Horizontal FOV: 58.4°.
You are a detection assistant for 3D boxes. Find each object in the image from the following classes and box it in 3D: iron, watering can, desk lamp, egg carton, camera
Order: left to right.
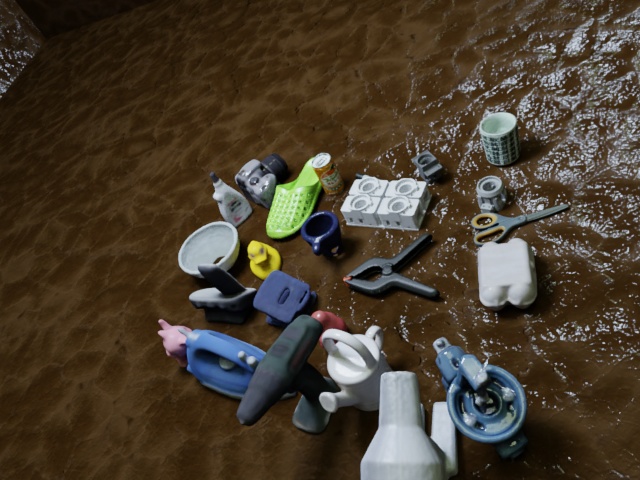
[{"bbox_3d":[-0.175,0.243,1.164,0.257,0.142,0.119,10,56,34],"label":"iron"},{"bbox_3d":[-0.147,-0.174,1.556,0.137,0.101,0.142,-46,46,-16],"label":"camera"},{"bbox_3d":[0.062,0.226,1.018,0.100,0.195,0.173,-6,49,23],"label":"watering can"},{"bbox_3d":[0.140,0.310,0.888,0.117,0.214,0.203,-9,48,21],"label":"desk lamp"},{"bbox_3d":[0.359,0.065,1.100,0.107,0.070,0.150,-9,48,20],"label":"egg carton"}]

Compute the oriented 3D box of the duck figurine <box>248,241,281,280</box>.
[{"bbox_3d":[-0.143,0.036,1.375,0.077,0.086,0.104,-27,44,3],"label":"duck figurine"}]

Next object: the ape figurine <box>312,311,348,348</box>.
[{"bbox_3d":[0.011,0.174,1.166,0.076,0.092,0.078,-5,49,24],"label":"ape figurine"}]

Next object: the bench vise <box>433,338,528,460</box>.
[{"bbox_3d":[0.231,0.231,0.908,0.121,0.220,0.206,-45,46,-15],"label":"bench vise"}]

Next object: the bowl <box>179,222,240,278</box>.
[{"bbox_3d":[-0.267,0.038,1.446,0.167,0.075,0.167,-14,46,16],"label":"bowl"}]

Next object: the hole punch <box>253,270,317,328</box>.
[{"bbox_3d":[-0.075,0.130,1.251,0.100,0.091,0.109,9,56,34],"label":"hole punch"}]

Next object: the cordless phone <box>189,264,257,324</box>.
[{"bbox_3d":[-0.241,0.104,1.293,0.147,0.186,0.094,-4,50,25],"label":"cordless phone"}]

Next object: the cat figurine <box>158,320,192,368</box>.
[{"bbox_3d":[-0.322,0.221,1.278,0.067,0.118,0.127,-41,45,-11],"label":"cat figurine"}]

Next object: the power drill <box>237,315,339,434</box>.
[{"bbox_3d":[-0.045,0.262,1.031,0.075,0.209,0.230,6,54,31],"label":"power drill"}]

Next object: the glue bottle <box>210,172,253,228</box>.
[{"bbox_3d":[-0.243,-0.113,1.499,0.037,0.174,0.078,25,66,41],"label":"glue bottle"}]

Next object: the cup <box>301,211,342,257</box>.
[{"bbox_3d":[0.012,0.005,1.316,0.091,0.095,0.118,-9,48,20],"label":"cup"}]
